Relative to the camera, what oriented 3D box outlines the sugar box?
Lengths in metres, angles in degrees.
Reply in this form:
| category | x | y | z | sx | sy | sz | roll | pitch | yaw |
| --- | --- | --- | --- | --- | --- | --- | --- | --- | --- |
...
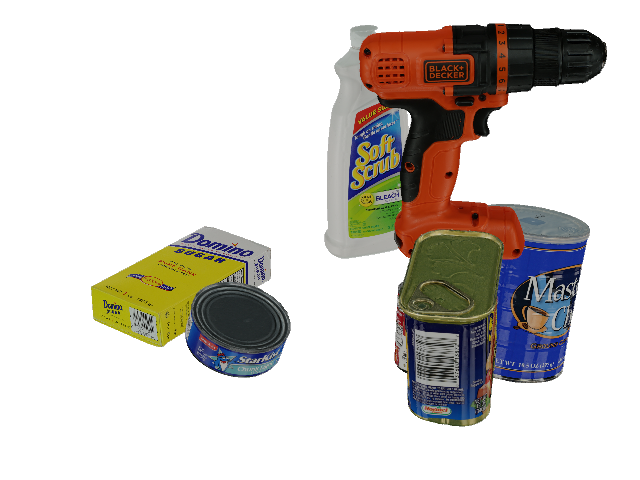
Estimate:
| category | x | y | z | sx | sy | sz | roll | pitch | yaw |
| --- | --- | --- | --- | --- | --- | --- | --- | --- | --- |
| sugar box | -0.138 | 0.042 | 1.091 | 0.093 | 0.048 | 0.175 | 19 | 34 | 29 |

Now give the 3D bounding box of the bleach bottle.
| category | x | y | z | sx | sy | sz | roll | pitch | yaw |
| --- | --- | --- | --- | --- | --- | --- | --- | --- | --- |
| bleach bottle | 0.047 | -0.110 | 1.181 | 0.102 | 0.251 | 0.068 | -10 | 25 | -11 |

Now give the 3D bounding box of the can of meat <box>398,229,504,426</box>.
| category | x | y | z | sx | sy | sz | roll | pitch | yaw |
| --- | --- | --- | --- | --- | --- | --- | --- | --- | --- |
| can of meat | 0.084 | 0.054 | 0.673 | 0.057 | 0.084 | 0.102 | 3 | 30 | 13 |

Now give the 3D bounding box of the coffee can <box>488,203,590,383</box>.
| category | x | y | z | sx | sy | sz | roll | pitch | yaw |
| --- | --- | --- | --- | --- | --- | --- | --- | --- | --- |
| coffee can | 0.186 | 0.047 | 0.990 | 0.103 | 0.140 | 0.103 | 6 | 17 | -2 |

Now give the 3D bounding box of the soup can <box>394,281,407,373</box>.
| category | x | y | z | sx | sy | sz | roll | pitch | yaw |
| --- | --- | --- | --- | --- | --- | --- | --- | --- | --- |
| soup can | 0.125 | 0.105 | 1.292 | 0.068 | 0.102 | 0.068 | 1 | 23 | -1 |

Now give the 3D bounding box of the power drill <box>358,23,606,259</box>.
| category | x | y | z | sx | sy | sz | roll | pitch | yaw |
| --- | --- | --- | --- | --- | --- | --- | --- | --- | --- |
| power drill | 0.125 | -0.078 | 0.836 | 0.184 | 0.188 | 0.057 | 0 | 27 | 8 |

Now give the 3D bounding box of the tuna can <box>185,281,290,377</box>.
| category | x | y | z | sx | sy | sz | roll | pitch | yaw |
| --- | --- | --- | --- | --- | --- | --- | --- | --- | --- |
| tuna can | -0.071 | 0.075 | 0.902 | 0.086 | 0.034 | 0.086 | 13 | 35 | -10 |
